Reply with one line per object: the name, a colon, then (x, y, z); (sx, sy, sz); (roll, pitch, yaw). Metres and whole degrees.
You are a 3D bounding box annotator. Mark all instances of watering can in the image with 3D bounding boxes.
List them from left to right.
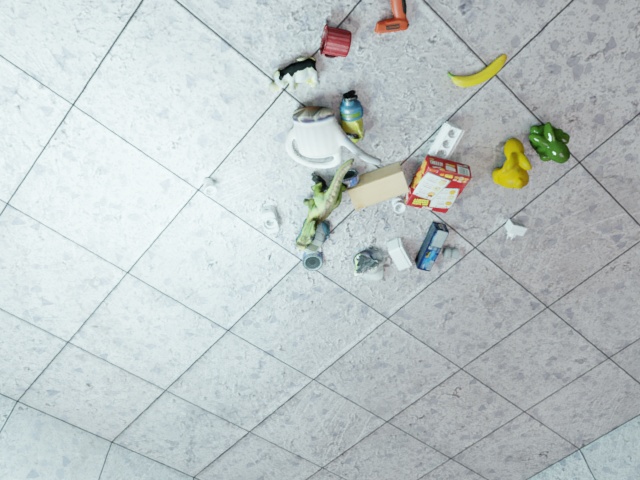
watering can: (0.032, -0.343, 1.731); (0.348, 0.106, 0.219); (4, 125, 25)

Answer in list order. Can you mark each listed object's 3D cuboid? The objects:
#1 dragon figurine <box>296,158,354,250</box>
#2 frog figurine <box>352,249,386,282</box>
dragon figurine: (0.005, -0.089, 1.772); (0.122, 0.248, 0.402); (21, 146, -10)
frog figurine: (0.207, 0.104, 2.073); (0.136, 0.125, 0.158); (-44, 151, 14)
